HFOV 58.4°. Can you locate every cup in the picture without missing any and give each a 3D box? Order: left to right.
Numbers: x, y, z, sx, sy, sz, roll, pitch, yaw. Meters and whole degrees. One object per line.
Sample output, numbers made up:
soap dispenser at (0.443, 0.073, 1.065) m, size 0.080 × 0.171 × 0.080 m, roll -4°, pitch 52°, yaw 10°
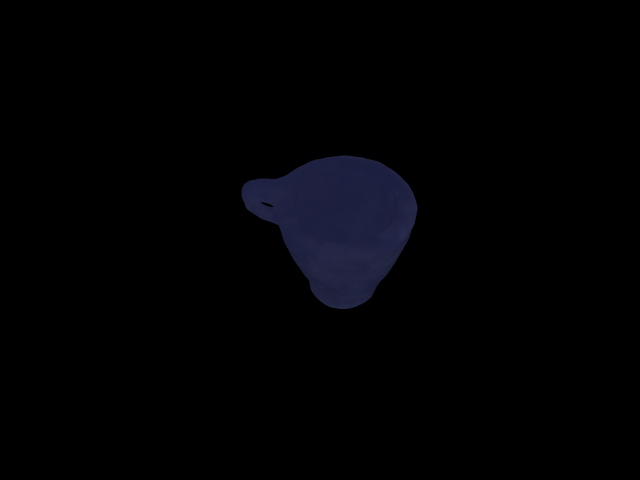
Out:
cup at (0.004, 0.001, 0.400) m, size 0.117 × 0.095 × 0.092 m, roll 12°, pitch 50°, yaw 10°
